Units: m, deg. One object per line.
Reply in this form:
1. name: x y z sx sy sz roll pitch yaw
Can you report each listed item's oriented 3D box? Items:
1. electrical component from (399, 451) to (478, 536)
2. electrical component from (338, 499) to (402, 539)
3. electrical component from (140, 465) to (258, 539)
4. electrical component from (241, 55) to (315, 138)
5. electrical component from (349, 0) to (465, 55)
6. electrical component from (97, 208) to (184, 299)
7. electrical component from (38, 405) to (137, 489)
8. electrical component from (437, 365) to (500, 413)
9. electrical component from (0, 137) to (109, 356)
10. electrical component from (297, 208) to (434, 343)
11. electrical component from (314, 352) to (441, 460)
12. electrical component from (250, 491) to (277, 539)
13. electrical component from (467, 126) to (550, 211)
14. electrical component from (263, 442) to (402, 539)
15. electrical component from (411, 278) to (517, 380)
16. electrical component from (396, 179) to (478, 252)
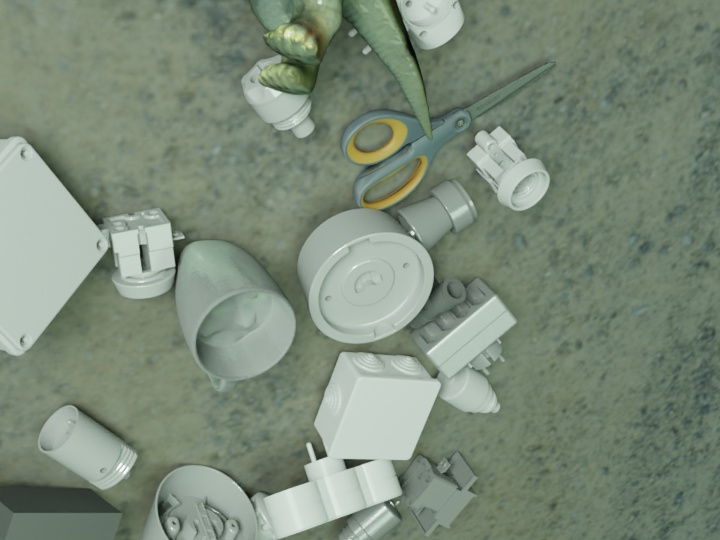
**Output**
1. electrical component: 0.074 0.220 1.078 0.064 0.042 0.081 31 102 -33
2. electrical component: 0.006 0.252 1.064 0.078 0.040 0.040 -41 128 2
3. electrical component: -0.141 0.229 0.944 0.099 0.099 0.064 14 119 -32
4. electrical component: -0.056 -0.125 0.800 0.043 0.043 0.062 -39 130 0
5. electrical component: 0.027 -0.193 0.798 0.079 0.044 0.077 -42 128 3
6. electrical component: -0.166 -0.012 0.814 0.066 0.048 0.055 -12 116 -20
7. electrical component: -0.220 0.150 0.887 0.043 0.043 0.081 -42 128 2
8. electrical component: 0.107 0.117 1.031 0.078 0.040 0.040 34 100 -37
9. electrical component: -0.245 -0.017 0.735 0.108 0.056 0.108 -58 135 -30
10. electrical component: 0.000 0.000 0.891 0.108 0.060 0.108 -12 127 -16
11. electrical component: 0.014 0.123 0.984 0.100 0.048 0.099 7 116 -30
12. electrical component: -0.102 0.240 1.002 0.062 0.048 0.048 -34 129 6
13. electrical component: 0.126 -0.082 0.902 0.048 0.055 0.066 -40 142 2
14. electrical component: -0.029 0.193 0.998 0.138 0.073 0.052 -11 166 -38
15. electrical component: 0.105 0.065 0.985 0.083 0.047 0.075 -40 116 1
16. electrical component: 0.065 -0.046 0.907 0.055 0.045 0.045 -32 128 -6
